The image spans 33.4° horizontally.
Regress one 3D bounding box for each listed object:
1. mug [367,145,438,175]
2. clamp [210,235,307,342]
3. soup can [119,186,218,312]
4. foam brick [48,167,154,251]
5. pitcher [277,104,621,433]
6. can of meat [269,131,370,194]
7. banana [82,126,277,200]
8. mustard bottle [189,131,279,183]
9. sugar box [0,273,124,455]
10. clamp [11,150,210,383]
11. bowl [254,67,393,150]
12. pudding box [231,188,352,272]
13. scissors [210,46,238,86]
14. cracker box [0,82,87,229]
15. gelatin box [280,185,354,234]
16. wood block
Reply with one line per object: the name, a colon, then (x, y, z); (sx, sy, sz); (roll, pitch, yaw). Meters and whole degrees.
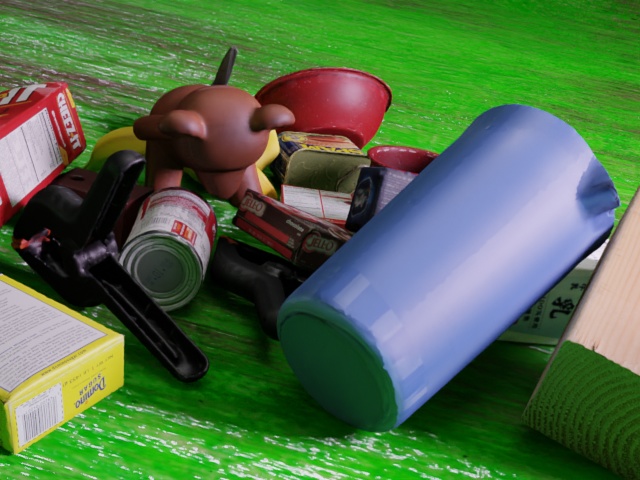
mug: (0.089, -0.035, 1.024); (0.093, 0.081, 0.117); (-2, 24, -29)
clamp: (-0.024, 0.040, 0.843); (0.120, 0.039, 0.172); (16, 14, -35)
soup can: (-0.119, 0.006, 0.842); (0.068, 0.068, 0.102); (9, 22, -3)
foam brick: (-0.189, -0.024, 0.907); (0.078, 0.051, 0.053); (16, 22, 14)
pitcher: (0.080, 0.019, 0.744); (0.145, 0.149, 0.242); (41, 57, 16)
can of meat: (0.002, -0.077, 1.130); (0.102, 0.057, 0.084); (4, 19, -19)
banana: (-0.135, -0.076, 1.037); (0.197, 0.070, 0.037); (9, 52, -6)
mustard bottle: (-0.128, -0.117, 1.152); (0.096, 0.058, 0.192); (-26, 32, -21)
sugar box: (-0.219, 0.062, 0.674); (0.176, 0.048, 0.093); (20, 31, 30)
clamp: (-0.157, 0.019, 0.756); (0.036, 0.164, 0.210); (-29, 18, -35)
bowl: (0.004, -0.131, 1.202); (0.162, 0.055, 0.162); (-4, -21, -2)
pudding box: (-0.006, 0.001, 0.900); (0.113, 0.039, 0.090); (24, 6, -46)
scissors: (-0.099, -0.161, 1.199); (0.096, 0.016, 0.202); (20, -22, -24)
cracker box: (-0.302, -0.062, 0.856); (0.164, 0.072, 0.213); (-9, 20, 9)
gelatin box: (-0.002, -0.021, 1.020); (0.073, 0.030, 0.089); (7, 22, -6)
wood block: (0.227, 0.056, 0.748); (0.091, 0.090, 0.205); (28, 43, 13)
